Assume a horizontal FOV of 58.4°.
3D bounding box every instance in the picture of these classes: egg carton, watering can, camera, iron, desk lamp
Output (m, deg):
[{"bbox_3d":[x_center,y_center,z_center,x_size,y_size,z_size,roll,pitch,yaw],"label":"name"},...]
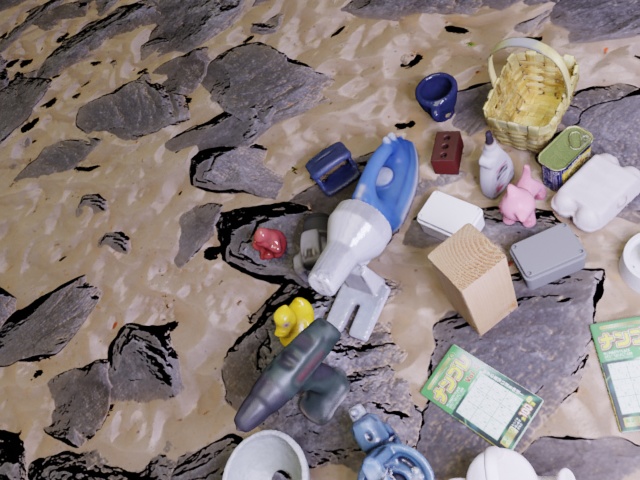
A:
[{"bbox_3d":[0.505,-0.086,1.043,0.150,0.070,0.107,-44,54,-4],"label":"egg carton"},{"bbox_3d":[0.271,0.351,0.826,0.172,0.195,0.100,-28,55,8],"label":"watering can"},{"bbox_3d":[0.011,0.004,1.197,0.143,0.101,0.137,-14,58,17],"label":"camera"},{"bbox_3d":[0.131,-0.137,1.197,0.118,0.142,0.258,13,69,30],"label":"iron"},{"bbox_3d":[0.060,0.057,1.075,0.117,0.214,0.203,15,70,30],"label":"desk lamp"}]

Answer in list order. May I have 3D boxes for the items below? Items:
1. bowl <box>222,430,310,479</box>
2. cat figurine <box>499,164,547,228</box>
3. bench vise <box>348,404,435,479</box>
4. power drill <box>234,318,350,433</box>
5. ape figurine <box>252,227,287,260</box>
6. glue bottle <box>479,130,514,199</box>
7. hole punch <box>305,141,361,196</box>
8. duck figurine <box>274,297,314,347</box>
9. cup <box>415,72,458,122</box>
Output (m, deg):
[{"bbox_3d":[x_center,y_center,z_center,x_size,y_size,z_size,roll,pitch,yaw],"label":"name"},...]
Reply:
[{"bbox_3d":[-0.085,0.430,1.017,0.167,0.075,0.167,-11,59,19],"label":"bowl"},{"bbox_3d":[0.374,-0.080,1.070,0.067,0.118,0.128,12,68,29],"label":"cat figurine"},{"bbox_3d":[0.086,0.354,0.892,0.206,0.220,0.121,35,81,35],"label":"bench vise"},{"bbox_3d":[-0.032,0.256,1.008,0.075,0.209,0.230,28,77,34],"label":"power drill"},{"bbox_3d":[-0.116,0.003,1.261,0.076,0.092,0.077,-48,55,-6],"label":"ape figurine"},{"bbox_3d":[0.331,-0.152,1.096,0.037,0.174,0.078,30,78,34],"label":"glue bottle"},{"bbox_3d":[0.020,-0.172,1.298,0.108,0.091,0.101,-35,54,3],"label":"hole punch"},{"bbox_3d":[-0.060,0.158,1.151,0.077,0.086,0.104,9,67,28],"label":"duck figurine"},{"bbox_3d":[0.262,-0.293,1.255,0.091,0.095,0.118,-6,61,22],"label":"cup"}]
